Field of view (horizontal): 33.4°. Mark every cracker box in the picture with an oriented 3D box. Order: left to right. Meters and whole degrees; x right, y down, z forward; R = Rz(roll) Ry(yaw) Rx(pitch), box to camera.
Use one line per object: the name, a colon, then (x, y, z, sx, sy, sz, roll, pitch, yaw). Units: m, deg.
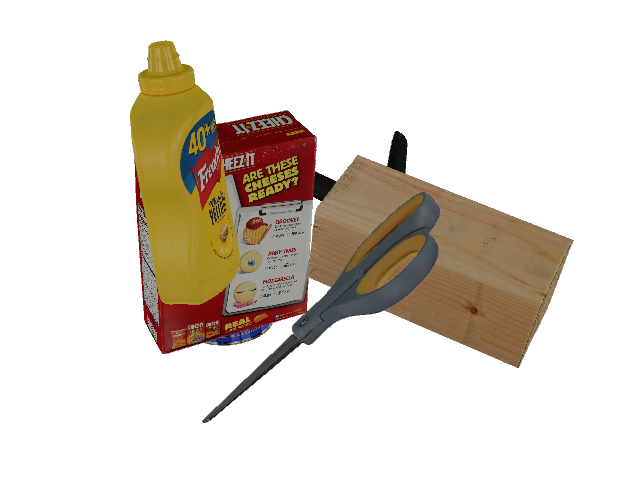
cracker box: (-0.094, -0.008, 1.046, 0.164, 0.214, 0.072, -14, 38, -24)

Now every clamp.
clamp: (0.055, -0.033, 1.164, 0.164, 0.210, 0.036, -11, -37, -20)

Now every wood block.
wood block: (0.102, 0.017, 0.944, 0.206, 0.091, 0.090, 23, 48, 15)

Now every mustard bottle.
mustard bottle: (-0.105, -0.055, 0.805, 0.058, 0.191, 0.096, 1, 25, 18)

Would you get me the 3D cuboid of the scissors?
scissors: (0.003, 0.052, 0.635, 0.016, 0.202, 0.096, 42, 1, -17)

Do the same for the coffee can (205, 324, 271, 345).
coffee can: (-0.113, 0.037, 1.250, 0.103, 0.140, 0.103, -4, 26, 2)
